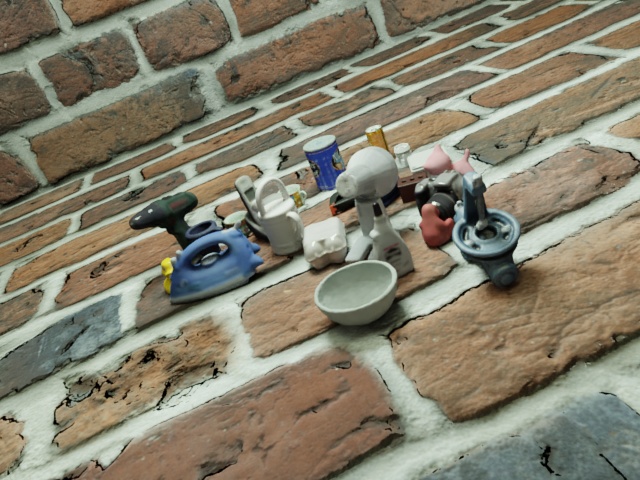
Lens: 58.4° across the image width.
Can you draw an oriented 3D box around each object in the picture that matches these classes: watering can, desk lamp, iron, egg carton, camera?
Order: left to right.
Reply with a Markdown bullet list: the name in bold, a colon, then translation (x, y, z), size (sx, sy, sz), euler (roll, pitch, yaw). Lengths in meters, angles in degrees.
- **iron**: translation (-0.276, 0.053, 1.407), size (0.258, 0.142, 0.118), euler (-23, 26, -3)
- **watering can**: translation (-0.112, -0.067, 1.453), size (0.172, 0.194, 0.101), euler (-4, 31, 32)
- **egg carton**: translation (0.013, 0.005, 1.365), size (0.107, 0.069, 0.150), euler (-18, 26, 7)
- **desk lamp**: translation (0.109, -0.085, 1.299), size (0.117, 0.214, 0.203), euler (-6, 30, 29)
- **camera**: translation (0.274, -0.094, 1.322), size (0.142, 0.101, 0.137), euler (4, 36, 41)

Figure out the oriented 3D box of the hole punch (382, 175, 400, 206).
- **hole punch**: translation (0.155, -0.149, 1.530), size (0.100, 0.091, 0.109), euler (7, 38, 44)

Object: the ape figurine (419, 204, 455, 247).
- **ape figurine**: translation (0.247, -0.038, 1.246), size (0.077, 0.092, 0.076), euler (7, 38, 44)

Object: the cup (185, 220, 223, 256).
- **cup**: translation (-0.300, 0.004, 1.572), size (0.117, 0.095, 0.092), euler (-5, 30, 30)

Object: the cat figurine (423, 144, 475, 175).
- **cat figurine**: translation (0.324, -0.189, 1.448), size (0.127, 0.118, 0.067), euler (-18, 26, 7)

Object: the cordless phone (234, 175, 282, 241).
- **cordless phone**: translation (-0.151, -0.107, 1.570), size (0.093, 0.185, 0.148), euler (4, 36, 42)

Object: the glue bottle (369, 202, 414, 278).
- **glue bottle**: translation (0.135, 0.000, 1.165), size (0.078, 0.173, 0.037), euler (-27, 27, -11)

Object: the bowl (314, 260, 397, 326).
- **bowl**: translation (0.077, 0.114, 1.102), size (0.167, 0.075, 0.167), euler (-17, 26, 9)

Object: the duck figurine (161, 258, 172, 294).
- **duck figurine**: translation (-0.381, 0.084, 1.490), size (0.077, 0.086, 0.104), euler (-23, 26, -3)

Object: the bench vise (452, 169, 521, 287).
- **bench vise**: translation (0.283, -0.039, 1.074), size (0.121, 0.220, 0.206), euler (-29, 27, -14)

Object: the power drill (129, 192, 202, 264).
- **power drill**: translation (-0.399, -0.024, 1.570), size (0.075, 0.209, 0.230), euler (-4, 31, 31)
